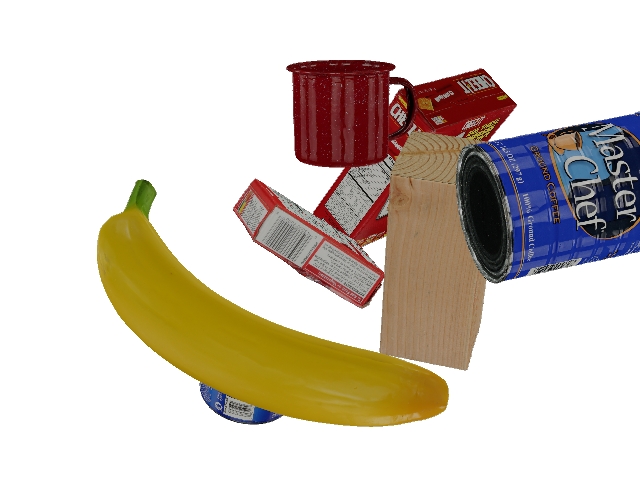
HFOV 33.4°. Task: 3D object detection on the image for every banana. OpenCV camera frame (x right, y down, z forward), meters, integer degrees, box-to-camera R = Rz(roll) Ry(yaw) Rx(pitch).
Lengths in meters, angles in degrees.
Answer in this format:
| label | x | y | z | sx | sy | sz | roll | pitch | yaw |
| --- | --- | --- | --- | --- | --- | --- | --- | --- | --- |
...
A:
| label | x | y | z | sx | sy | sz | roll | pitch | yaw |
| --- | --- | --- | --- | --- | --- | --- | --- | --- | --- |
| banana | -0.038 | 0.035 | 0.480 | 0.198 | 0.069 | 0.037 | 34 | -24 | 24 |

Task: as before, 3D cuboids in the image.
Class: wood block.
| label | x | y | z | sx | sy | sz | roll | pitch | yaw |
| --- | --- | --- | --- | --- | --- | --- | --- | --- | --- |
| wood block | 0.114 | 0.011 | 1.022 | 0.091 | 0.206 | 0.090 | 10 | 35 | 14 |

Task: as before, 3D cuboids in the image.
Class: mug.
| label | x | y | z | sx | sy | sz | roll | pitch | yaw |
| --- | --- | --- | --- | --- | --- | --- | --- | --- | --- |
| mug | 0.029 | -0.111 | 0.919 | 0.117 | 0.081 | 0.093 | -7 | 17 | -21 |

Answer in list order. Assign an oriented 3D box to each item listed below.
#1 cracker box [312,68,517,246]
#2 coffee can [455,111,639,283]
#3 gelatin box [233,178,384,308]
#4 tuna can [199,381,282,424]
| label | x | y | z | sx | sy | sz | roll | pitch | yaw |
| --- | --- | --- | --- | --- | --- | --- | --- | --- | --- |
| cracker box | 0.103 | -0.091 | 1.223 | 0.163 | 0.072 | 0.214 | -22 | -24 | -45 |
| coffee can | 0.182 | -0.032 | 0.776 | 0.140 | 0.103 | 0.103 | -11 | 2 | -10 |
| gelatin box | -0.008 | 0.002 | 0.685 | 0.089 | 0.030 | 0.073 | 33 | 6 | -21 |
| tuna can | -0.061 | 0.118 | 0.918 | 0.086 | 0.034 | 0.086 | 7 | 34 | -5 |
